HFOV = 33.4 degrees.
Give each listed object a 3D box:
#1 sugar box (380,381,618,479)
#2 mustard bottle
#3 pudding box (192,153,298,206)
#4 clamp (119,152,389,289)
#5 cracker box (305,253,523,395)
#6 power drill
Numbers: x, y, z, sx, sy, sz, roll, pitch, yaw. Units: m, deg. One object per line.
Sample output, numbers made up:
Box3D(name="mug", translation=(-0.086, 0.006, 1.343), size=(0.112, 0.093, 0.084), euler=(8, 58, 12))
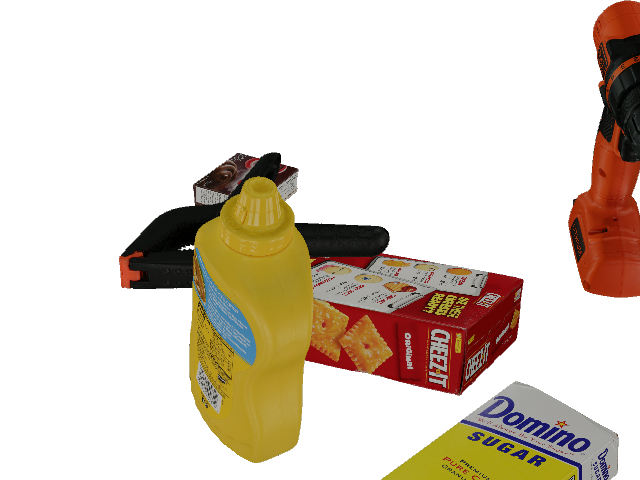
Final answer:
Box3D(name="sugar box", translation=(0.110, 0.168, 0.721), size=(0.176, 0.048, 0.093), euler=(-32, 39, -28))
Box3D(name="mustard bottle", translation=(-0.042, 0.040, 0.630), size=(0.058, 0.192, 0.096), euler=(-18, 49, -24))
Box3D(name="pudding box", translation=(-0.092, -0.065, 1.333), size=(0.090, 0.039, 0.113), euler=(15, 34, 23))
Box3D(name="clamp", translation=(-0.072, -0.012, 0.872), size=(0.209, 0.036, 0.165), euler=(-16, 37, -26))
Box3D(name="cracker box", translation=(0.063, 0.070, 1.007), size=(0.214, 0.072, 0.163), euler=(10, 18, 26))
Box3D(name="power drill", translation=(0.220, -0.053, 0.756), size=(0.057, 0.188, 0.184), euler=(3, 37, 5))
